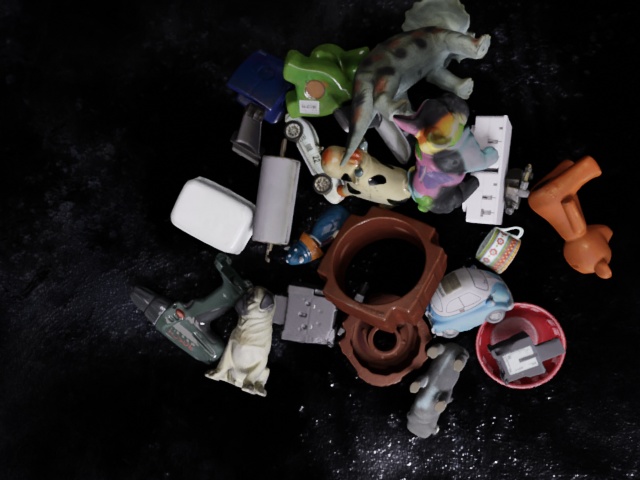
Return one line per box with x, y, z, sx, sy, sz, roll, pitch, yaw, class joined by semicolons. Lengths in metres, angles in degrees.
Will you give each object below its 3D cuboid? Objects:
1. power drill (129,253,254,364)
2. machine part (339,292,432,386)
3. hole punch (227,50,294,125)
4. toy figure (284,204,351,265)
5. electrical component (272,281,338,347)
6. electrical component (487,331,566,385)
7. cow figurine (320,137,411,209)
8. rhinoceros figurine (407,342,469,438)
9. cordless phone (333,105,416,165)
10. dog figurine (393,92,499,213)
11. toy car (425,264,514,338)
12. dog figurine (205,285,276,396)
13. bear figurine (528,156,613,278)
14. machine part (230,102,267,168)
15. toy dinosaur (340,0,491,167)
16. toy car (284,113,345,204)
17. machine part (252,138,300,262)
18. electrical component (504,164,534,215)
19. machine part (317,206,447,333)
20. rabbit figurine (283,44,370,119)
-0.250;0.122;1.088;0.207;0.232;0.086;-44;-2;3;power drill
0.125;0.189;1.044;0.179;0.179;0.056;0;5;0;machine part
-0.106;-0.304;1.049;0.142;0.115;0.092;32;2;9;hole punch
-0.002;-0.003;1.051;0.057;0.154;0.064;47;-3;-21;toy figure
-0.028;0.145;1.070;0.134;0.114;0.058;7;1;7;electrical component
0.371;0.204;0.966;0.119;0.075;0.048;-27;-1;8;electrical component
0.087;-0.116;0.967;0.195;0.085;0.127;18;-16;-28;cow figurine
0.217;0.282;1.019;0.073;0.190;0.112;24;3;22;rhinoceros figurine
0.108;-0.198;0.972;0.089;0.146;0.184;-36;-5;38;cordless phone
0.184;-0.135;0.866;0.109;0.191;0.219;46;23;30;dog figurine
0.263;0.102;0.992;0.162;0.102;0.109;-26;37;14;toy car
-0.130;0.195;1.055;0.121;0.190;0.172;21;-16;-1;dog figurine
0.473;-0.036;0.965;0.132;0.196;0.120;-40;-1;4;bear figurine
-0.136;-0.205;1.044;0.039;0.084;0.138;-44;-10;-35;machine part
0.141;-0.289;0.919;0.405;0.131;0.192;-33;54;-16;toy dinosaur
-0.010;-0.162;1.047;0.056;0.201;0.073;-28;-1;11;toy car
-0.087;-0.078;1.059;0.079;0.243;0.079;8;4;-1;machine part
0.366;-0.098;0.989;0.045;0.078;0.102;4;24;25;electrical component
0.115;0.052;0.987;0.202;0.201;0.087;23;-17;27;machine part
0.016;-0.318;0.994;0.159;0.121;0.170;-2;43;14;rabbit figurine
